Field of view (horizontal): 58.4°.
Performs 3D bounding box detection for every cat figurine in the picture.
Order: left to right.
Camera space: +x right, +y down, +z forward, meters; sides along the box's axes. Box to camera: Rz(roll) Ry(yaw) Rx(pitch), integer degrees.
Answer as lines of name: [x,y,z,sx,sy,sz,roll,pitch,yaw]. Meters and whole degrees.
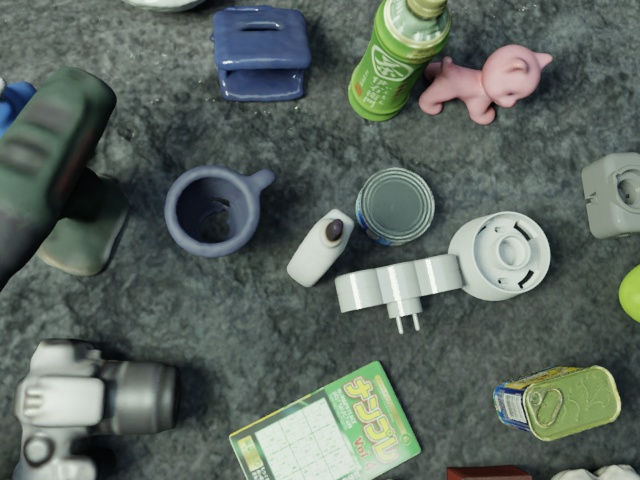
cat figurine: [0.190,-0.186,0.649,0.128,0.117,0.067,7,79,-6]

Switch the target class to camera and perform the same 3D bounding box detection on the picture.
camera: [-0.205,0.166,0.540,0.137,0.100,0.143,3,80,-7]

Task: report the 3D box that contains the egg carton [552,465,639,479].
egg carton: [0.300,0.316,0.601,0.107,0.069,0.150,-3,80,-8]

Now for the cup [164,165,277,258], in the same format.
cup: [-0.098,-0.029,0.592,0.118,0.095,0.091,-35,86,-12]

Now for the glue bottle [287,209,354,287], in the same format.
glue bottle: [0.005,0.002,0.562,0.037,0.173,0.078,35,77,0]

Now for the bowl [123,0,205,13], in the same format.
bowl: [-0.177,-0.322,0.643,0.167,0.074,0.167,1,80,-8]

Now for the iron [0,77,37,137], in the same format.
iron: [-0.371,-0.060,0.535,0.258,0.141,0.118,-37,87,-12]

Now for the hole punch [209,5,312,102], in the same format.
hole punch: [-0.067,-0.215,0.632,0.109,0.091,0.101,-4,81,-9]

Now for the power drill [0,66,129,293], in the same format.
power drill: [-0.241,-0.027,0.514,0.075,0.208,0.230,19,78,-4]
